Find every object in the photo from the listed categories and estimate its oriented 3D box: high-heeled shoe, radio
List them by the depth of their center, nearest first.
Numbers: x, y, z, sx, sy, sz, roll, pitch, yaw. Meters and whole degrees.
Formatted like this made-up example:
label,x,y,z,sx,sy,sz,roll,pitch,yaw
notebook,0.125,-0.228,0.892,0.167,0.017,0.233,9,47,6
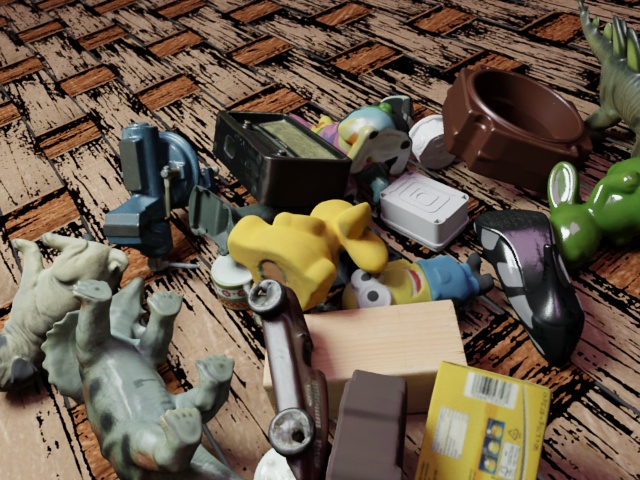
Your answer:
label,x,y,z,sx,sy,sz,roll,pitch,yaw
high-heeled shoe,0.259,0.047,0.683,0.086,0.145,0.249,-10,15,4
radio,-0.065,-0.125,0.787,0.131,0.073,0.230,-3,28,-29

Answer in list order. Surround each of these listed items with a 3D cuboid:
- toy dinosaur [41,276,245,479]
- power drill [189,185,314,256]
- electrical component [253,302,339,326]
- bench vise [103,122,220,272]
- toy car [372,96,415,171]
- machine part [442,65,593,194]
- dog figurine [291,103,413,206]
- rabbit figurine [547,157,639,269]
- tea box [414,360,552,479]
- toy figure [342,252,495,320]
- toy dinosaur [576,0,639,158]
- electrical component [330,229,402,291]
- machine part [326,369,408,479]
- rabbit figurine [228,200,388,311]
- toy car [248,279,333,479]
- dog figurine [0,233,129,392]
label,x,y,z,sx,sy,sz,roll,pitch,yaw
toy dinosaur,-0.184,0.176,0.564,0.131,0.192,0.405,-3,40,-40
power drill,-0.085,-0.046,0.792,0.207,0.086,0.232,-6,32,-43
electrical component,-0.036,0.096,0.689,0.102,0.045,0.078,14,50,25
bench vise,-0.227,-0.071,0.839,0.129,0.223,0.240,-12,8,25
toy car,0.121,-0.187,0.942,0.074,0.056,0.202,-1,47,20
machine part,0.295,-0.175,0.819,0.201,0.087,0.201,14,45,-5
dog figurine,0.032,-0.160,0.848,0.108,0.191,0.219,-9,45,-31
rabbit figurine,0.360,-0.038,0.693,0.170,0.121,0.159,-30,49,3
tea box,0.138,0.200,0.470,0.098,0.068,0.169,13,82,23
toy figure,0.117,0.068,0.662,0.180,0.089,0.082,-10,30,-10
toy dinosaur,0.474,-0.225,0.802,0.105,0.198,0.472,-9,45,-2
electrical component,0.041,0.033,0.720,0.119,0.047,0.075,-11,39,-22
machine part,0.045,0.206,0.470,0.056,0.179,0.179,4,46,12
rabbit figurine,-0.001,-0.002,0.645,0.162,0.121,0.173,-13,19,38
toy car,-0.022,0.125,0.497,0.053,0.089,0.202,-18,47,1
dog figurine,-0.336,0.100,0.688,0.172,0.121,0.190,-9,65,32
